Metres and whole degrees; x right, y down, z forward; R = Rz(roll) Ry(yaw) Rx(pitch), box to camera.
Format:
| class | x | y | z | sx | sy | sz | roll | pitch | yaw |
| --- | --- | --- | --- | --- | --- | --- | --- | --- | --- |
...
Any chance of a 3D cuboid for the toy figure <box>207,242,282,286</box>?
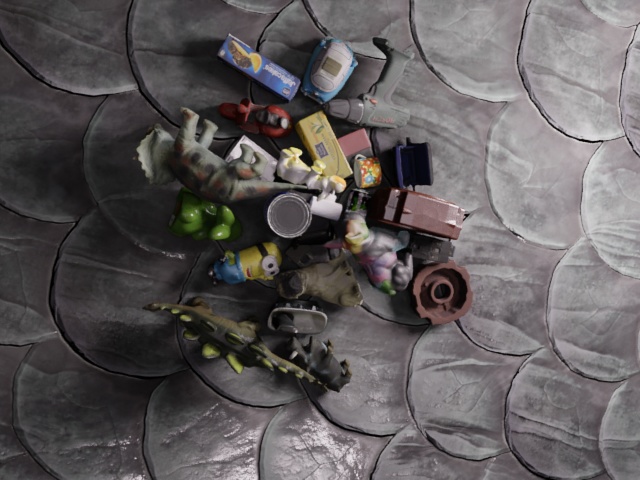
| class | x | y | z | sx | sy | sz | roll | pitch | yaw |
| --- | --- | --- | --- | --- | --- | --- | --- | --- | --- |
| toy figure | -0.183 | 0.057 | 1.320 | 0.180 | 0.082 | 0.089 | -12 | 68 | 0 |

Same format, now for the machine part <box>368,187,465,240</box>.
| class | x | y | z | sx | sy | sz | roll | pitch | yaw |
| --- | --- | --- | --- | --- | --- | --- | --- | --- | --- |
| machine part | 0.233 | -0.066 | 1.310 | 0.201 | 0.201 | 0.087 | 16 | 91 | -10 |

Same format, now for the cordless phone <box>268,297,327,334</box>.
| class | x | y | z | sx | sy | sz | roll | pitch | yaw |
| --- | --- | --- | --- | --- | --- | --- | --- | --- | --- |
| cordless phone | -0.049 | 0.199 | 1.304 | 0.147 | 0.184 | 0.088 | 8 | 91 | -9 |

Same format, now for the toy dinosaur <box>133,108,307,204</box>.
| class | x | y | z | sx | sy | sz | roll | pitch | yaw |
| --- | --- | --- | --- | --- | --- | --- | --- | --- | --- |
| toy dinosaur | -0.247 | -0.156 | 1.208 | 0.405 | 0.131 | 0.192 | 33 | 99 | 5 |

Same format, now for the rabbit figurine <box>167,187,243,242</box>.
| class | x | y | z | sx | sy | sz | roll | pitch | yaw |
| --- | --- | --- | --- | --- | --- | --- | --- | --- | --- |
| rabbit figurine | -0.256 | -0.050 | 1.275 | 0.170 | 0.159 | 0.121 | 19 | 83 | -26 |

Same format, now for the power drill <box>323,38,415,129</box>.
| class | x | y | z | sx | sy | sz | roll | pitch | yaw |
| --- | --- | --- | --- | --- | --- | --- | --- | --- | --- |
| power drill | 0.133 | -0.370 | 1.286 | 0.232 | 0.086 | 0.207 | 11 | 99 | -30 |

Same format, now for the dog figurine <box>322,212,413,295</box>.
| class | x | y | z | sx | sy | sz | roll | pitch | yaw |
| --- | --- | --- | --- | --- | --- | --- | --- | --- | --- |
| dog figurine | 0.111 | 0.034 | 1.257 | 0.219 | 0.109 | 0.191 | 7 | 76 | -44 |

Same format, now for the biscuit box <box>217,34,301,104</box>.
| class | x | y | z | sx | sy | sz | roll | pitch | yaw |
| --- | --- | --- | --- | --- | --- | --- | --- | --- | --- |
| biscuit box | -0.145 | -0.406 | 1.284 | 0.202 | 0.063 | 0.059 | 29 | 92 | -10 |

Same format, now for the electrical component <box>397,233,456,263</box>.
| class | x | y | z | sx | sy | sz | roll | pitch | yaw |
| --- | --- | --- | --- | --- | --- | --- | --- | --- | --- |
| electrical component | 0.273 | 0.018 | 1.370 | 0.134 | 0.115 | 0.058 | 9 | 98 | -15 |

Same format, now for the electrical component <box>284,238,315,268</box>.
| class | x | y | z | sx | sy | sz | roll | pitch | yaw |
| --- | --- | --- | --- | --- | --- | --- | --- | --- | --- |
| electrical component | -0.058 | 0.027 | 1.365 | 0.063 | 0.021 | 0.094 | -43 | 105 | -2 |

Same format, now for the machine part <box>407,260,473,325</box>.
| class | x | y | z | sx | sy | sz | roll | pitch | yaw |
| --- | --- | --- | --- | --- | --- | --- | --- | --- | --- |
| machine part | 0.317 | 0.135 | 1.420 | 0.179 | 0.056 | 0.179 | -1 | 97 | -10 |

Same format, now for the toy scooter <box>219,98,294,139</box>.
| class | x | y | z | sx | sy | sz | roll | pitch | yaw |
| --- | --- | --- | --- | --- | --- | --- | --- | --- | --- |
| toy scooter | -0.146 | -0.289 | 1.261 | 0.184 | 0.135 | 0.075 | 13 | 93 | -11 |

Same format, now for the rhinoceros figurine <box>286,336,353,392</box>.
| class | x | y | z | sx | sy | sz | roll | pitch | yaw |
| --- | --- | --- | --- | --- | --- | --- | --- | --- | --- |
| rhinoceros figurine | -0.003 | 0.313 | 1.386 | 0.190 | 0.073 | 0.112 | 43 | 100 | -13 |

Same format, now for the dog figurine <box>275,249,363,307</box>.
| class | x | y | z | sx | sy | sz | roll | pitch | yaw |
| --- | --- | --- | --- | --- | --- | --- | --- | --- | --- |
| dog figurine | 0.000 | 0.126 | 1.352 | 0.191 | 0.121 | 0.172 | -23 | 104 | 5 |

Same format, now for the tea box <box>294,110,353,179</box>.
| class | x | y | z | sx | sy | sz | roll | pitch | yaw |
| --- | --- | --- | --- | --- | --- | --- | --- | --- | --- |
| tea box | 0.007 | -0.222 | 1.311 | 0.068 | 0.098 | 0.169 | -29 | 98 | -5 |

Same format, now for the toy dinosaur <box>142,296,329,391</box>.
| class | x | y | z | sx | sy | sz | roll | pitch | yaw |
| --- | --- | --- | --- | --- | --- | --- | --- | --- | --- |
| toy dinosaur | -0.198 | 0.247 | 1.280 | 0.471 | 0.199 | 0.105 | 22 | 95 | -9 |

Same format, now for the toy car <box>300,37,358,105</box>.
| class | x | y | z | sx | sy | sz | roll | pitch | yaw |
| --- | --- | --- | --- | --- | --- | --- | --- | --- | --- |
| toy car | 0.021 | -0.413 | 1.291 | 0.109 | 0.103 | 0.161 | 30 | 89 | -10 |

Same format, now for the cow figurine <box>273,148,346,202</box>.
| class | x | y | z | sx | sy | sz | roll | pitch | yaw |
| --- | --- | --- | --- | --- | --- | --- | --- | --- | --- |
| cow figurine | -0.027 | -0.138 | 1.252 | 0.167 | 0.068 | 0.098 | 31 | 117 | 7 |

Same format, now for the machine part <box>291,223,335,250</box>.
| class | x | y | z | sx | sy | sz | roll | pitch | yaw |
| --- | --- | --- | --- | --- | --- | --- | --- | --- | --- |
| machine part | -0.003 | -0.004 | 1.330 | 0.139 | 0.039 | 0.084 | -9 | 140 | -20 |

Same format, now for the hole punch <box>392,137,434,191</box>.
| class | x | y | z | sx | sy | sz | roll | pitch | yaw |
| --- | --- | --- | --- | --- | --- | --- | --- | --- | --- |
| hole punch | 0.215 | -0.183 | 1.337 | 0.092 | 0.116 | 0.142 | -13 | 100 | -14 |
